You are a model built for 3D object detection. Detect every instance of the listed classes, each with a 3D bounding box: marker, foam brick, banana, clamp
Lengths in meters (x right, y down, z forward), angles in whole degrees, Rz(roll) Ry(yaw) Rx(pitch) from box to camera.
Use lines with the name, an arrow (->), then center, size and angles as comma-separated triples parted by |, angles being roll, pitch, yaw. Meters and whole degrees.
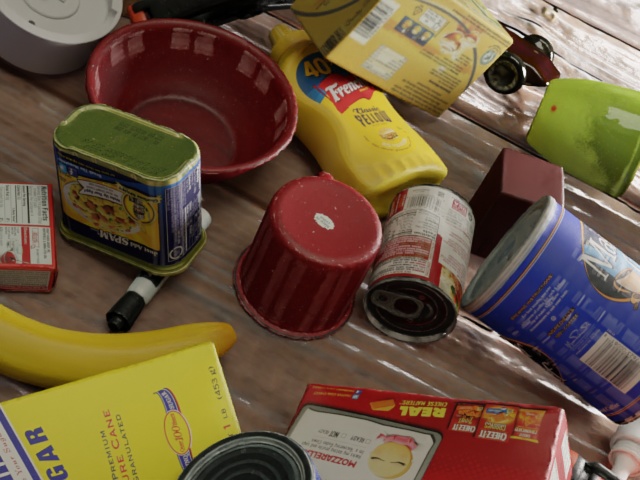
marker -> -0.111, 0.020, 0.739 | 0.020, 0.020, 0.121 | 30, 48, 3
foam brick -> 0.152, -0.025, 0.842 | 0.053, 0.078, 0.051 | 19, 50, -7
banana -> -0.151, 0.061, 0.667 | 0.197, 0.037, 0.069 | 17, 77, -15
clamp -> -0.058, -0.206, 0.898 | 0.209, 0.165, 0.036 | -20, 90, -10

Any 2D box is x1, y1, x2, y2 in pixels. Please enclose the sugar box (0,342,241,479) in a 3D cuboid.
sugar box -> -0.132, 0.126, 0.608 | 0.175, 0.048, 0.093 | -15, 83, -33

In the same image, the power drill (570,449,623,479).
power drill -> 0.129, 0.204, 0.660 | 0.184, 0.057, 0.187 | 34, 49, 11

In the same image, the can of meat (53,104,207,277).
can of meat -> -0.128, -0.035, 0.717 | 0.102, 0.084, 0.057 | 21, 46, 16

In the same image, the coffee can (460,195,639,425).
coffee can -> 0.187, 0.050, 0.767 | 0.140, 0.103, 0.102 | 37, 48, 0

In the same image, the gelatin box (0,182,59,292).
gelatin box -> -0.221, -0.003, 0.707 | 0.089, 0.030, 0.073 | 2, 52, -20

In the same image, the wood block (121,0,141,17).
wood block -> -0.161, -0.289, 0.845 | 0.090, 0.206, 0.090 | 11, 50, -14

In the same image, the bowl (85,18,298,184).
bowl -> -0.101, -0.095, 0.812 | 0.162, 0.055, 0.162 | 11, 50, -13

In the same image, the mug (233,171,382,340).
mug -> -0.005, 0.001, 0.755 | 0.093, 0.082, 0.117 | 17, 49, -8

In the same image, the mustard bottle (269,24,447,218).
mustard bottle -> 0.014, -0.105, 0.865 | 0.096, 0.058, 0.192 | -15, 59, -38

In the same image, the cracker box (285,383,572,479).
cracker box -> 0.037, 0.184, 0.585 | 0.164, 0.072, 0.213 | 2, 43, 25

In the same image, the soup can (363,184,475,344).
soup can -> 0.074, 0.016, 0.784 | 0.068, 0.069, 0.102 | 22, 47, -4

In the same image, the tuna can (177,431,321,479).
tuna can -> -0.038, 0.146, 0.576 | 0.086, 0.033, 0.086 | -13, 39, 10
